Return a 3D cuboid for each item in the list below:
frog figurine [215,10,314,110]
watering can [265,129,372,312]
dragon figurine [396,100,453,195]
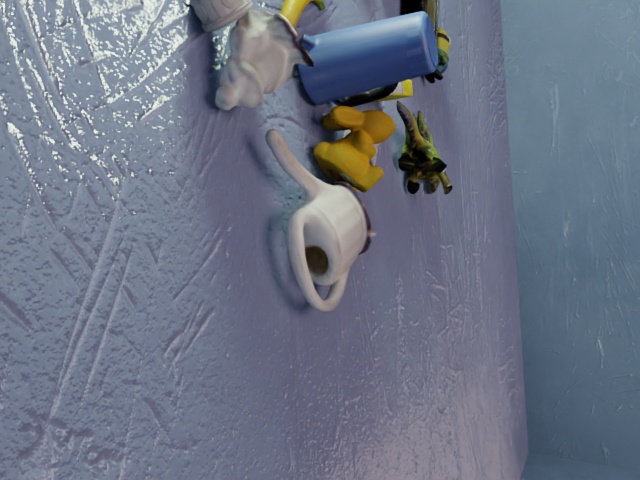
[{"bbox_3d":[-0.106,-0.265,0.787,0.160,0.123,0.136,-44,168,-2],"label":"frog figurine"},{"bbox_3d":[0.003,-0.046,0.924,0.228,0.104,0.343,-39,121,-55],"label":"watering can"},{"bbox_3d":[0.283,-0.272,1.461,0.249,0.122,0.402,-84,155,-48],"label":"dragon figurine"}]
